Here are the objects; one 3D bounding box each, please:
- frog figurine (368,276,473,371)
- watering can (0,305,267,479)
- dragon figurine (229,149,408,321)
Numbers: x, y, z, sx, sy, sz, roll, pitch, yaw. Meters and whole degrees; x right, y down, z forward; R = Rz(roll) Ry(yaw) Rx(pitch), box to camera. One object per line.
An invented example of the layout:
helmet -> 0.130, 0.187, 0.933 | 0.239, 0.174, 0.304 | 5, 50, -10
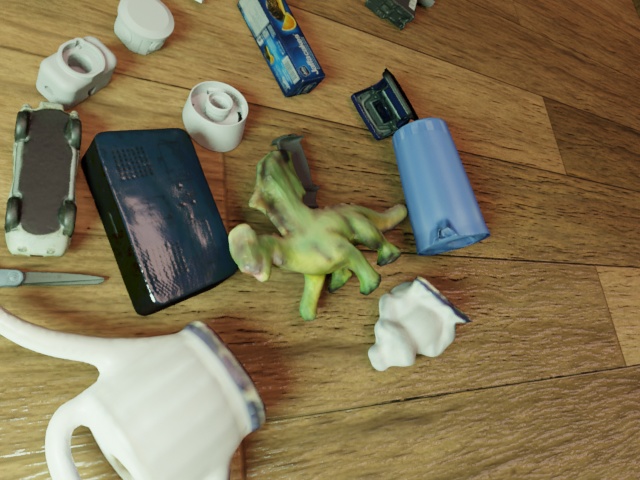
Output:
frog figurine -> 0.145, 0.148, 0.841 | 0.136, 0.124, 0.160 | 42, 88, -23
watering can -> -0.198, 0.167, 0.572 | 0.228, 0.102, 0.347 | -32, 91, -40
dragon figurine -> 0.002, -0.040, 0.785 | 0.241, 0.120, 0.418 | 54, 38, -10
